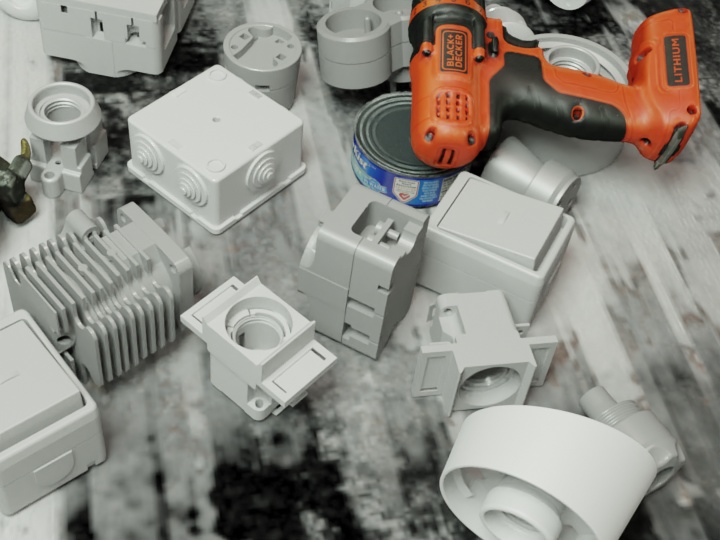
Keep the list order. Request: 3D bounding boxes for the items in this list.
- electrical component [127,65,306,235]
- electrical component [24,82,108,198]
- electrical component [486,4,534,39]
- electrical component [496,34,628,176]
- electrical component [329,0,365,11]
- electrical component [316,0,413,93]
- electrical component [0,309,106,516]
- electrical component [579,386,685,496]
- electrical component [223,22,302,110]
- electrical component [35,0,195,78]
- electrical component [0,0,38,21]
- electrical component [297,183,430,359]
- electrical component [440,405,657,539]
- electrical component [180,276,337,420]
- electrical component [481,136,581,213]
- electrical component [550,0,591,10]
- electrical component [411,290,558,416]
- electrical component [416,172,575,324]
[{"bbox_3d":[-0.096,-0.084,0.718,0.100,0.048,0.100,36,55,22],"label":"electrical component"},{"bbox_3d":[-0.193,-0.089,0.706,0.048,0.055,0.066,15,49,5],"label":"electrical component"},{"bbox_3d":[0.109,-0.184,0.836,0.048,0.048,0.062,0,43,-7],"label":"electrical component"},{"bbox_3d":[0.147,-0.127,0.780,0.108,0.060,0.108,4,49,-4],"label":"electrical component"},{"bbox_3d":[0.015,-0.225,0.823,0.061,0.096,0.062,-30,59,-28],"label":"electrical component"},{"bbox_3d":[0.030,-0.162,0.787,0.138,0.073,0.052,-30,46,-28],"label":"electrical component"},{"bbox_3d":[-0.186,0.067,0.568,0.062,0.061,0.096,-29,59,-28],"label":"electrical component"},{"bbox_3d":[0.148,0.093,0.602,0.043,0.043,0.062,-19,53,-22],"label":"electrical component"},{"bbox_3d":[-0.071,-0.142,0.773,0.055,0.047,0.055,4,49,-4],"label":"electrical component"},{"bbox_3d":[-0.175,-0.218,0.815,0.089,0.061,0.150,11,49,2],"label":"electrical component"},{"bbox_3d":[-0.252,-0.224,0.823,0.048,0.048,0.062,7,42,-1],"label":"electrical component"},{"bbox_3d":[0.000,0.000,0.632,0.056,0.089,0.050,25,51,13],"label":"electrical component"},{"bbox_3d":[0.093,0.108,0.549,0.099,0.099,0.064,26,57,14],"label":"electrical component"},{"bbox_3d":[-0.058,0.046,0.602,0.081,0.063,0.042,37,54,22],"label":"electrical component"},{"bbox_3d":[0.115,-0.058,0.727,0.055,0.045,0.045,33,53,20],"label":"electrical component"},{"bbox_3d":[0.138,-0.264,0.902,0.138,0.052,0.074,39,55,24],"label":"electrical component"},{"bbox_3d":[0.069,0.047,0.633,0.081,0.042,0.063,-4,46,-12],"label":"electrical component"},{"bbox_3d":[0.078,-0.018,0.676,0.096,0.061,0.061,25,51,14],"label":"electrical component"}]
